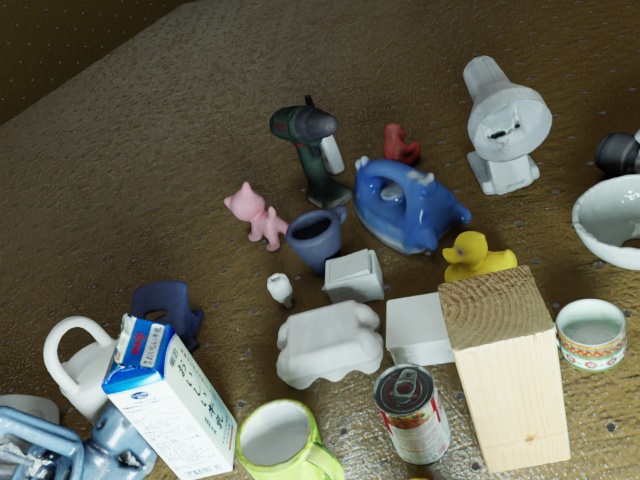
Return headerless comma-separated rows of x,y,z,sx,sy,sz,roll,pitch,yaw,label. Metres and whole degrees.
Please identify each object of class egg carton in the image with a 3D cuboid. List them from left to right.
0.013,0.144,0.788,0.150,0.069,0.107,-16,36,8,egg carton

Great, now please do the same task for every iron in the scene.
0.121,-0.081,0.963,0.119,0.142,0.257,-37,38,-20,iron

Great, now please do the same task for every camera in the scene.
0.503,-0.136,0.865,0.143,0.101,0.136,-36,37,-19,camera

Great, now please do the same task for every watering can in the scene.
-0.301,0.185,0.795,0.172,0.194,0.101,-16,36,10,watering can

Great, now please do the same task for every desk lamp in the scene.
0.292,-0.181,0.940,0.118,0.214,0.203,-17,35,7,desk lamp

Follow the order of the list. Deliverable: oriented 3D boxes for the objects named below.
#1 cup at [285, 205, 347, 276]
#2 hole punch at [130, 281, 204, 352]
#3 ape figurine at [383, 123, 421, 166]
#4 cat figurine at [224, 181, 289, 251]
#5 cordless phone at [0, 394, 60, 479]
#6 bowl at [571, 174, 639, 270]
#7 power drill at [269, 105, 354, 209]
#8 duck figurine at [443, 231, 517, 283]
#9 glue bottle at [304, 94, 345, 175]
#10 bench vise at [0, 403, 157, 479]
0.009,0.003,0.953,0.118,0.095,0.091,-39,38,-22,cup
-0.255,0.129,0.933,0.108,0.091,0.101,-12,37,15,hole punch
0.153,-0.189,1.131,0.076,0.092,0.077,-37,38,-19,ape figurine
-0.118,-0.053,1.075,0.067,0.118,0.127,-42,40,-25,cat figurine
-0.452,0.250,0.798,0.094,0.185,0.147,-27,35,-6,cordless phone
0.428,-0.013,0.766,0.167,0.075,0.167,-14,36,11,bowl
-0.009,-0.164,1.084,0.076,0.209,0.228,-35,37,-17,power drill
0.224,0.025,0.816,0.104,0.086,0.077,-12,37,14,duck figurine
0.002,-0.221,1.184,0.037,0.173,0.078,-32,36,-13,glue bottle
-0.319,0.248,0.699,0.121,0.220,0.208,3,43,32,bench vise
